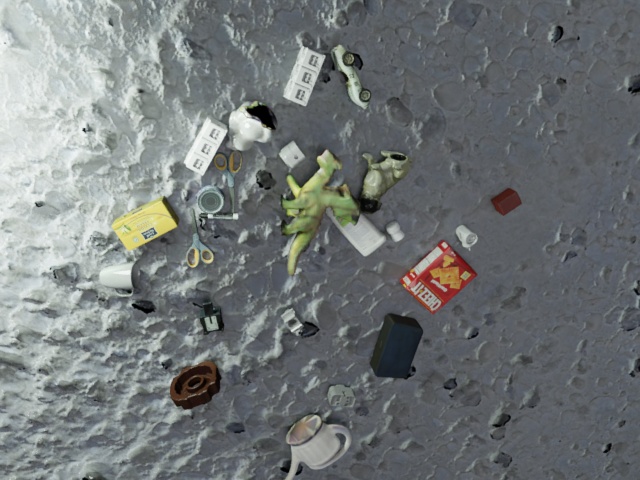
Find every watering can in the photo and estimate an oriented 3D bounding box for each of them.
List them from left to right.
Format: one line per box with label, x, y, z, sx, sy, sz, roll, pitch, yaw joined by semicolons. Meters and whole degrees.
watering can;-0.049;0.793;1.939;0.347;0.105;0.221;-34;111;3

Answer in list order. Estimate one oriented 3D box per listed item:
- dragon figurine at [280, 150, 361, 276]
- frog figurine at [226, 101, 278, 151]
dragon figurine;0.005;-0.080;1.595;0.243;0.124;0.404;-1;110;4
frog figurine;-0.205;-0.327;1.520;0.137;0.125;0.156;17;143;-25
